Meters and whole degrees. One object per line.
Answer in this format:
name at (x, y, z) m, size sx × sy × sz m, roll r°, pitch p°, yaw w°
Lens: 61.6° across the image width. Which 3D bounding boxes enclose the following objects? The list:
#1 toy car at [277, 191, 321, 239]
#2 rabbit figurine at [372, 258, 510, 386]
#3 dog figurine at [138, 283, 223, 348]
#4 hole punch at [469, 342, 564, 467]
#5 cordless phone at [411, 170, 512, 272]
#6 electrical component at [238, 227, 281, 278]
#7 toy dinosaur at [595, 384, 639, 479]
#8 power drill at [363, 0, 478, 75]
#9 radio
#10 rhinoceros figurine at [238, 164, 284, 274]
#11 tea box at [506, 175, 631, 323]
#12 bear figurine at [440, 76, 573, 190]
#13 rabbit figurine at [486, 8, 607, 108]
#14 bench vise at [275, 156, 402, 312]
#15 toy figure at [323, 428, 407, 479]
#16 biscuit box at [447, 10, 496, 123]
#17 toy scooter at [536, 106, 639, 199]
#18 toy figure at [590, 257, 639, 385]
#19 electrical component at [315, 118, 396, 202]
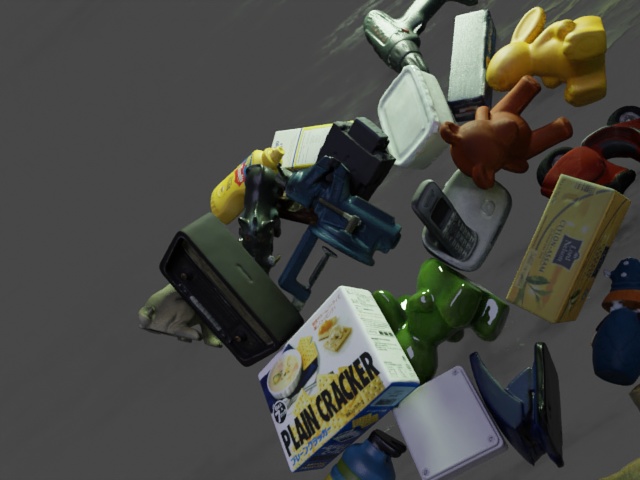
toy car at (-0.047, -0.061, 0.982) m, size 0.202 × 0.053 × 0.089 m, roll 16°, pitch 75°, yaw 35°
rabbit figurine at (0.141, 0.116, 0.734) m, size 0.159 × 0.121 × 0.170 m, roll 36°, pitch 100°, yaw 42°
dog figurine at (-0.224, 0.077, 0.935) m, size 0.121 × 0.172 × 0.190 m, roll 6°, pitch 74°, yaw 21°
hole punch at (0.231, 0.193, 0.628) m, size 0.092 × 0.142 × 0.116 m, roll -9°, pitch 46°, yaw 24°
cordless phone at (0.188, -0.053, 0.755) m, size 0.089 × 0.184 × 0.146 m, roll 21°, pitch 76°, yaw 42°
electrical component at (-0.111, 0.018, 0.965) m, size 0.078 × 0.045 × 0.102 m, roll 7°, pitch 55°, yaw -10°
toy dinosaur at (0.384, 0.228, 0.516) m, size 0.471 × 0.105 × 0.198 m, roll -28°, pitch 65°, yaw 29°
power drill at (0.199, -0.410, 1.027) m, size 0.207 × 0.086 × 0.232 m, roll -46°, pitch 48°, yaw 9°
radio at (-0.144, 0.082, 0.843) m, size 0.073 × 0.229 × 0.131 m, roll -38°, pitch -2°, yaw -44°
rhinoceros figurine at (-0.099, -0.031, 0.903) m, size 0.073 × 0.112 × 0.190 m, roll 5°, pitch 77°, yaw -6°
tea box at (0.309, 0.014, 0.666) m, size 0.068 × 0.098 × 0.169 m, roll 27°, pitch 105°, yaw 39°
bear figurine at (0.259, -0.151, 0.756) m, size 0.132 × 0.196 × 0.120 m, roll -39°, pitch 79°, yaw 32°
rabbit figurine at (0.347, -0.290, 0.838) m, size 0.173 × 0.121 × 0.162 m, roll -11°, pitch 54°, yaw 25°
bench vise at (-0.001, -0.004, 0.850) m, size 0.240 × 0.223 × 0.129 m, roll -60°, pitch 7°, yaw 7°
toy figure at (0.037, 0.327, 0.694) m, size 0.089 × 0.082 × 0.180 m, roll 28°, pitch 84°, yaw 50°
biscuit box at (0.266, -0.304, 0.931) m, size 0.063 × 0.059 × 0.202 m, roll -3°, pitch 63°, yaw 30°
toy scooter at (0.399, -0.098, 0.726) m, size 0.184 × 0.075 × 0.135 m, roll -36°, pitch 47°, yaw 4°
toy figure at (0.367, 0.095, 0.648) m, size 0.064 × 0.057 × 0.154 m, roll 12°, pitch 65°, yaw 28°
electrical component at (0.057, -0.135, 0.904) m, size 0.115 × 0.058 × 0.134 m, roll 41°, pitch 122°, yaw 19°
